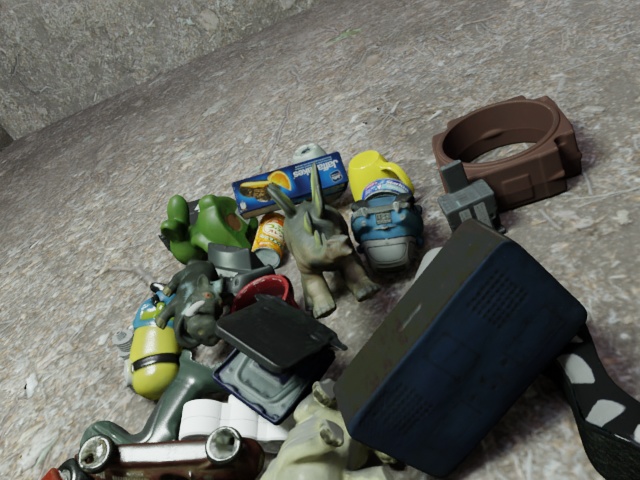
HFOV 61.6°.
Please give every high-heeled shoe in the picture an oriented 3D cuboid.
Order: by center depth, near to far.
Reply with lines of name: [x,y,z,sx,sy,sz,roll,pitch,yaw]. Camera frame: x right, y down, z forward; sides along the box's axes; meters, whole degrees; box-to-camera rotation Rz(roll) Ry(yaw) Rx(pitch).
high-heeled shoe: [0.277,0.133,0.485,0.145,0.086,0.249,-40,31,-19]

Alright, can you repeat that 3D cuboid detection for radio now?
radio: [0.131,0.108,0.516,0.229,0.131,0.073,-53,18,10]

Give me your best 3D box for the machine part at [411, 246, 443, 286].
machine part: [0.138,0.091,0.654,0.079,0.079,0.243,-2,42,35]

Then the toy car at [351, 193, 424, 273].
toy car: [0.101,-0.005,0.781,0.109,0.103,0.161,-9,-9,8]

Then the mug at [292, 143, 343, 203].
mug: [-0.018,-0.131,1.046,0.110,0.107,0.081,-2,40,32]

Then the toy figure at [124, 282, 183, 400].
toy figure: [-0.246,0.152,0.823,0.089,0.082,0.180,-17,49,27]

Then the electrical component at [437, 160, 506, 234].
electrical component: [0.209,-0.052,0.757,0.075,0.119,0.048,-22,33,6]

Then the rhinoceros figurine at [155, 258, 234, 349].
rhinoceros figurine: [-0.172,0.093,0.772,0.112,0.073,0.190,-42,26,6]

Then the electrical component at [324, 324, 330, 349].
electrical component: [-0.035,0.131,0.716,0.078,0.102,0.045,-56,29,0]

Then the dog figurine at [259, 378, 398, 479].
dog figurine: [-0.027,0.251,0.555,0.190,0.121,0.172,-45,-4,8]

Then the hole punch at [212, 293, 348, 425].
hole punch: [-0.053,0.134,0.621,0.142,0.092,0.116,24,28,31]

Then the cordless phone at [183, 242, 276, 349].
cordless phone: [-0.170,0.102,0.887,0.147,0.088,0.184,7,59,40]

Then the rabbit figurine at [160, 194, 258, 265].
rabbit figurine: [-0.228,-0.005,1.017,0.170,0.159,0.121,-29,39,29]

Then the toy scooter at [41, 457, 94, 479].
toy scooter: [-0.312,0.355,0.635,0.135,0.075,0.184,-44,40,-20]

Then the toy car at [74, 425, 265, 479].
toy car: [-0.159,0.239,0.571,0.202,0.089,0.053,-6,54,4]

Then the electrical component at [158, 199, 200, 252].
electrical component: [-0.260,-0.035,1.142,0.134,0.058,0.115,-7,41,30]

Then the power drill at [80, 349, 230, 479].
power drill: [-0.179,0.252,0.678,0.232,0.085,0.207,12,57,34]

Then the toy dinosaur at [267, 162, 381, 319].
toy dinosaur: [-0.002,-0.002,0.777,0.105,0.198,0.471,-20,-1,-6]

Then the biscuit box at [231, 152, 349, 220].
biscuit box: [-0.052,-0.097,0.961,0.203,0.063,0.059,-17,-8,-2]

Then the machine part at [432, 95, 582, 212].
machine part: [0.287,-0.139,0.849,0.201,0.087,0.201,-18,33,17]
